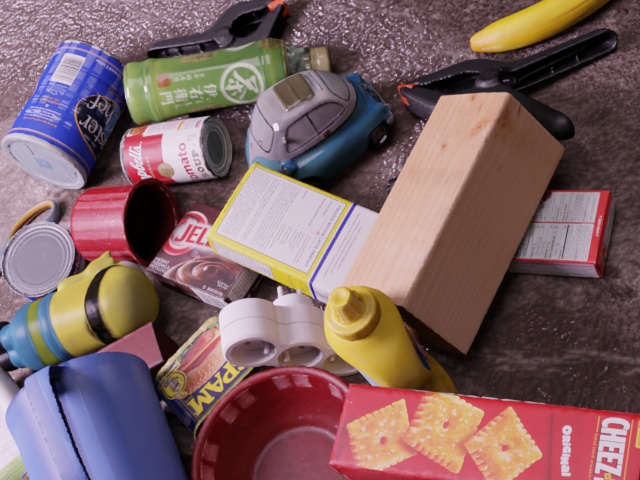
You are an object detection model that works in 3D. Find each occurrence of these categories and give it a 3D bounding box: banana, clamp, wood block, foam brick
[{"bbox_3d":[0.244,-0.240,1.067,0.198,0.037,0.070,-36,31,-1],"label":"banana"},{"bbox_3d":[0.177,-0.151,1.029,0.210,0.036,0.164,6,42,39],"label":"clamp"},{"bbox_3d":[0.114,-0.017,0.922,0.090,0.090,0.206,8,66,55],"label":"wood block"},{"bbox_3d":[-0.117,-0.228,1.234,0.171,0.039,0.120,-42,69,-7],"label":"clamp"},{"bbox_3d":[-0.175,0.126,1.023,0.078,0.053,0.051,-30,50,7],"label":"foam brick"}]

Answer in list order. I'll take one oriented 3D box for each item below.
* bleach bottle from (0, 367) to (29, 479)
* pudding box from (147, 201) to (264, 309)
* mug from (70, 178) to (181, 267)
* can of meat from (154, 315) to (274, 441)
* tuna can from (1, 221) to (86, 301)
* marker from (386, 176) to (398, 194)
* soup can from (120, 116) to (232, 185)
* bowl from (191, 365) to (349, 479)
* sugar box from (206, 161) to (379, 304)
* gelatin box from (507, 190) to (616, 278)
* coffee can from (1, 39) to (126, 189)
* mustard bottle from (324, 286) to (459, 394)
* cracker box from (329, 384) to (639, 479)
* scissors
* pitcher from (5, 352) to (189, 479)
[{"bbox_3d":[-0.294,0.225,1.013,0.102,0.068,0.251,-44,53,-2],"label":"bleach bottle"},{"bbox_3d":[-0.105,0.017,1.068,0.114,0.039,0.090,19,68,34],"label":"pudding box"},{"bbox_3d":[-0.199,-0.023,1.119,0.082,0.093,0.117,-2,31,31],"label":"mug"},{"bbox_3d":[-0.092,0.130,0.977,0.102,0.057,0.084,-46,48,-7],"label":"can of meat"},{"bbox_3d":[-0.297,0.025,1.151,0.086,0.033,0.086,-5,70,13],"label":"tuna can"},{"bbox_3d":[0.119,-0.072,1.027,0.121,0.020,0.020,-25,51,10],"label":"marker"},{"bbox_3d":[-0.154,-0.094,1.149,0.102,0.068,0.068,-6,57,23],"label":"soup can"},{"bbox_3d":[-0.024,0.189,0.897,0.162,0.055,0.162,-10,57,15],"label":"bowl"},{"bbox_3d":[-0.007,0.002,0.998,0.176,0.048,0.093,25,71,17],"label":"sugar box"},{"bbox_3d":[0.207,-0.006,0.931,0.089,0.030,0.073,2,60,31],"label":"gelatin box"},{"bbox_3d":[-0.287,-0.144,1.228,0.103,0.102,0.140,8,63,31],"label":"coffee can"},{"bbox_3d":[0.050,0.087,0.842,0.058,0.191,0.096,-38,52,1],"label":"mustard bottle"},{"bbox_3d":[0.137,0.172,0.761,0.214,0.164,0.072,3,63,29],"label":"cracker box"},{"bbox_3d":[-0.357,0.039,1.199,0.096,0.016,0.201,32,77,38],"label":"scissors"},{"bbox_3d":[-0.170,0.219,0.888,0.145,0.148,0.243,-55,51,34],"label":"pitcher"}]
